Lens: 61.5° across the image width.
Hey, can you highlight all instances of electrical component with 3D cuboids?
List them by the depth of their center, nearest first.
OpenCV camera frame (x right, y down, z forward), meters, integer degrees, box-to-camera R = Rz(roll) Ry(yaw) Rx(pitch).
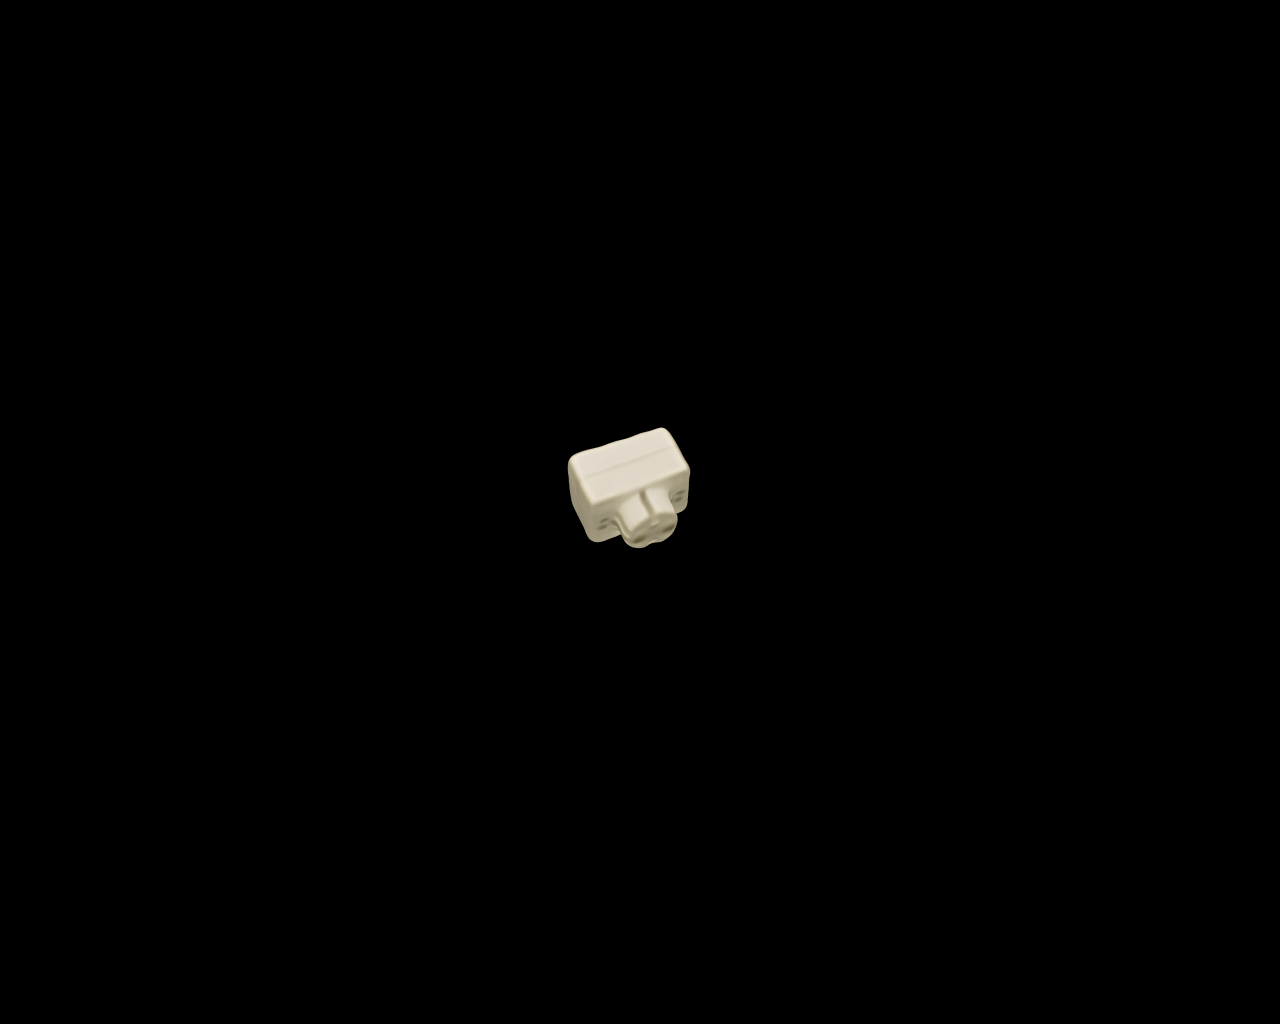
[{"bbox_3d":[0.001,-0.003,0.650,0.066,0.077,0.047,-20,-31,-13],"label":"electrical component"}]
